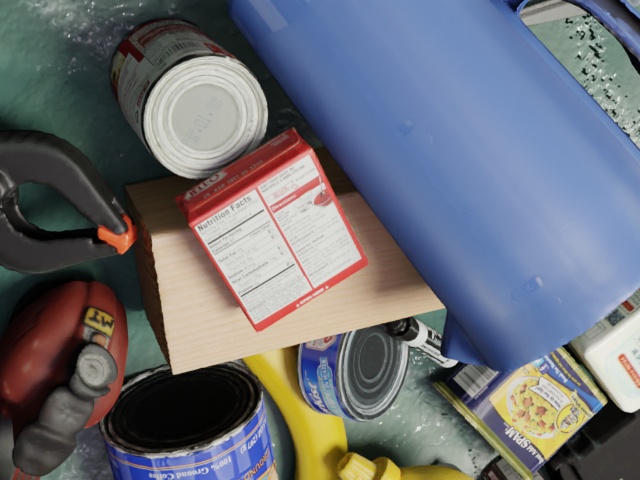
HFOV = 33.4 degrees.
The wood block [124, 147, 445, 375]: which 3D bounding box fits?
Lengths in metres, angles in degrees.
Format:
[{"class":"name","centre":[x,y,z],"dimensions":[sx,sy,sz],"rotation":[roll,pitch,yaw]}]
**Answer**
[{"class":"wood block","centre":[-0.004,0.000,0.647],"dimensions":[0.205,0.090,0.091],"rotation":[-13,115,-15]}]

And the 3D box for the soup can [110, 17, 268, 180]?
[{"class":"soup can","centre":[-0.073,-0.079,0.582],"dimensions":[0.068,0.102,0.068],"rotation":[-7,113,-17]}]

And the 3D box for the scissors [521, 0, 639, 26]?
[{"class":"scissors","centre":[0.217,-0.150,0.705],"dimensions":[0.201,0.016,0.096],"rotation":[-29,119,-6]}]

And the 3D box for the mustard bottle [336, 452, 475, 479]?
[{"class":"mustard bottle","centre":[0.087,0.209,0.722],"dimensions":[0.191,0.058,0.096],"rotation":[41,112,-11]}]

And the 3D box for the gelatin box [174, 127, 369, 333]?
[{"class":"gelatin box","centre":[-0.024,-0.005,0.562],"dimensions":[0.073,0.030,0.089],"rotation":[-32,128,-5]}]

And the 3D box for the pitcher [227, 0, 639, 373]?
[{"class":"pitcher","centre":[0.074,-0.069,0.543],"dimensions":[0.149,0.145,0.243],"rotation":[-40,91,-24]}]

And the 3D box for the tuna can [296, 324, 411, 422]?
[{"class":"tuna can","centre":[0.024,0.075,0.695],"dimensions":[0.085,0.034,0.086],"rotation":[-12,105,-52]}]

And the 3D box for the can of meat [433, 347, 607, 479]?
[{"class":"can of meat","centre":[0.145,0.111,0.765],"dimensions":[0.084,0.057,0.102],"rotation":[-44,119,-1]}]

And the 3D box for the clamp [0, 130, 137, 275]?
[{"class":"clamp","centre":[-0.181,-0.039,0.575],"dimensions":[0.171,0.039,0.120],"rotation":[11,111,-3]}]

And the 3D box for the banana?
[{"class":"banana","centre":[-0.017,0.130,0.726],"dimensions":[0.069,0.037,0.198],"rotation":[-15,116,-15]}]

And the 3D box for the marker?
[{"class":"marker","centre":[0.068,0.065,0.703],"dimensions":[0.020,0.020,0.121],"rotation":[-48,153,4]}]

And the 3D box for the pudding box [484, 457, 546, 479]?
[{"class":"pudding box","centre":[0.178,0.222,0.804],"dimensions":[0.039,0.090,0.113],"rotation":[-38,118,0]}]

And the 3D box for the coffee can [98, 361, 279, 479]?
[{"class":"coffee can","centre":[-0.075,0.162,0.681],"dimensions":[0.102,0.103,0.140],"rotation":[-15,116,-14]}]
